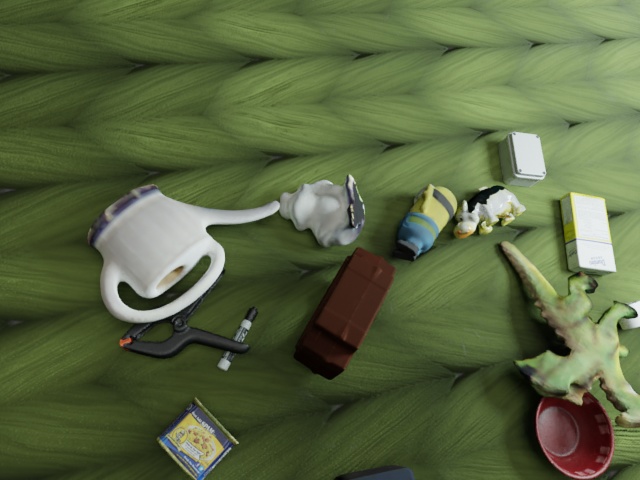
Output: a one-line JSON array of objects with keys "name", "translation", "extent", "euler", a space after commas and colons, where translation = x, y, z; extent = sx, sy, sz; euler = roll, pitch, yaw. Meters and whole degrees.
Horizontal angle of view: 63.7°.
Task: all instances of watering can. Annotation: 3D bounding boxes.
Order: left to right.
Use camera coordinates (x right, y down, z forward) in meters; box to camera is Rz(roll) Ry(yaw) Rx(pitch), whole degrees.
[{"name": "watering can", "translation": [-0.253, -0.013, 0.922], "extent": [0.225, 0.102, 0.353], "euler": [41, 62, 7]}]

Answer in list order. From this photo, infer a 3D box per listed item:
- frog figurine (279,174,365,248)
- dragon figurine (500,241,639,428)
[{"name": "frog figurine", "translation": [0.003, -0.051, 1.014], "extent": [0.159, 0.122, 0.139], "euler": [-11, 78, 21]}, {"name": "dragon figurine", "translation": [0.466, 0.189, 0.986], "extent": [0.414, 0.119, 0.246], "euler": [39, 56, 22]}]
